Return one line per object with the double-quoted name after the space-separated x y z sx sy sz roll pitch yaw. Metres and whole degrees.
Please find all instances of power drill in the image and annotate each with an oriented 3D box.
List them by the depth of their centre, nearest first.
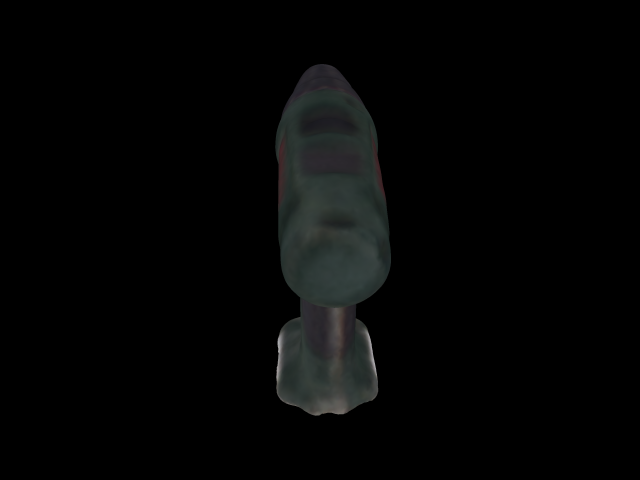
0.004 0.001 0.400 0.075 0.208 0.229 -2 27 -3 "power drill"
